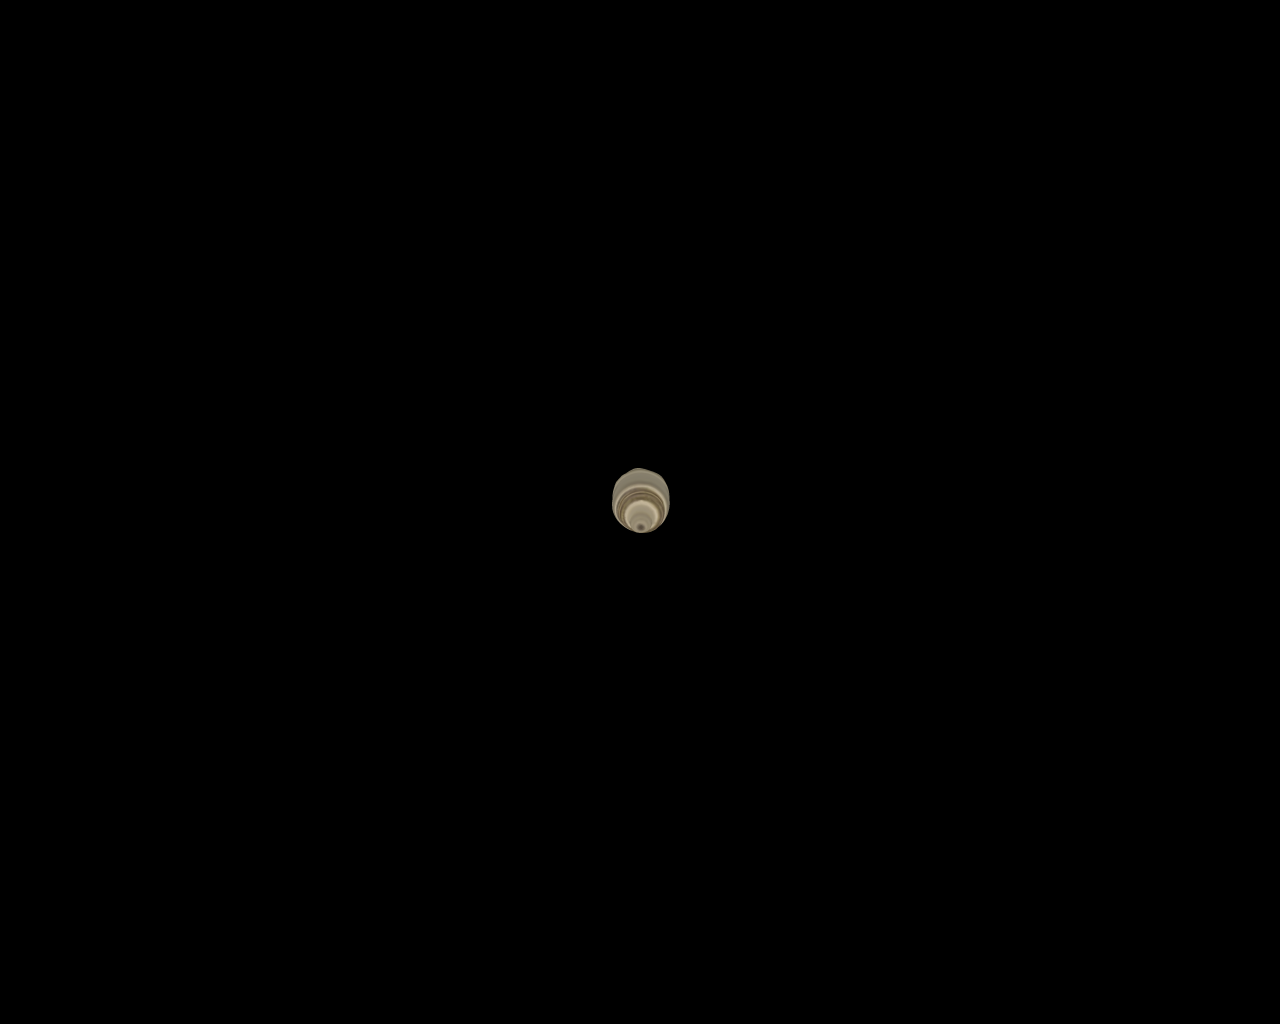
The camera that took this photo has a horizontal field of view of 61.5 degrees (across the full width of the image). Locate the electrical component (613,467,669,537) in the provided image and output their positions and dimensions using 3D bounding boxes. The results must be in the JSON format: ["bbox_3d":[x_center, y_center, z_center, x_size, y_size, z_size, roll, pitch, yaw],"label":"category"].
[{"bbox_3d":[0.001,-0.003,0.650,0.035,0.035,0.061,0,23,0],"label":"electrical component"}]
